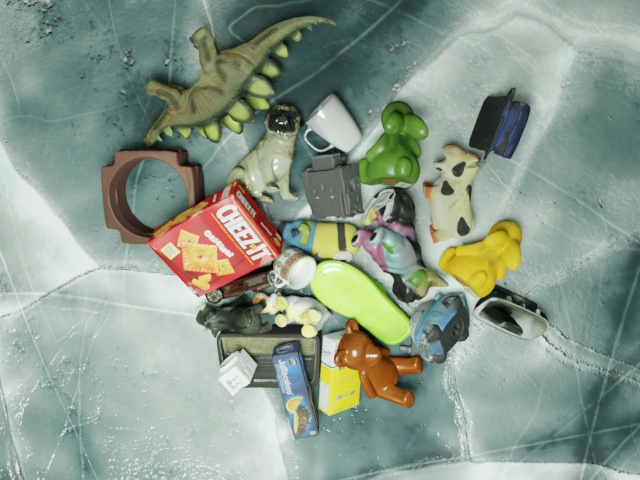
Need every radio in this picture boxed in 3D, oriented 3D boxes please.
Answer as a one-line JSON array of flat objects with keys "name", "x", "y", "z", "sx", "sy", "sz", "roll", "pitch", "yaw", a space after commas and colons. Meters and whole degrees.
[{"name": "radio", "x": -0.111, "y": 0.261, "z": 1.210, "sx": 0.230, "sy": 0.073, "sz": 0.131, "roll": 0, "pitch": 102, "yaw": 6}]

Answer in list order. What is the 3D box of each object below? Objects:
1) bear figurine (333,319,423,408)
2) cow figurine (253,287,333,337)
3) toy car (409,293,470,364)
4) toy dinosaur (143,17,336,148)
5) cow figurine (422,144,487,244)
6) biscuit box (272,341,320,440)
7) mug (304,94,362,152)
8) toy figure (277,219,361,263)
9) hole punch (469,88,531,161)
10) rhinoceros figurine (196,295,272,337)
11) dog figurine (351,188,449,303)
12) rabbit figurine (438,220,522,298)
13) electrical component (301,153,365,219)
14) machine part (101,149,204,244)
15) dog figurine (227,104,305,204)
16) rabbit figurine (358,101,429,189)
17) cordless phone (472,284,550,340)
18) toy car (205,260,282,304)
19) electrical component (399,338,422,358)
[{"name": "bear figurine", "x": 0.122, "y": 0.258, "z": 1.139, "sx": 0.132, "sy": 0.120, "sz": 0.195, "roll": 0, "pitch": 140, "yaw": 34}, {"name": "cow figurine", "x": -0.060, "y": 0.146, "z": 1.182, "sx": 0.168, "sy": 0.098, "sz": 0.068, "roll": 19, "pitch": 110, "yaw": 20}, {"name": "toy car", "x": 0.245, "y": 0.183, "z": 1.145, "sx": 0.162, "sy": 0.103, "sz": 0.109, "roll": -40, "pitch": 122, "yaw": -31}, {"name": "toy dinosaur", "x": -0.189, "y": -0.324, "z": 1.085, "sx": 0.471, "sy": 0.105, "sz": 0.198, "roll": -37, "pitch": 104, "yaw": 20}, {"name": "cow figurine", "x": 0.276, "y": -0.098, "z": 1.097, "sx": 0.127, "sy": 0.085, "sz": 0.194, "roll": -8, "pitch": 103, "yaw": 7}, {"name": "biscuit box", "x": -0.051, "y": 0.322, "z": 1.152, "sx": 0.059, "sy": 0.063, "sz": 0.202, "roll": -13, "pitch": 103, "yaw": 5}, {"name": "mug", "x": 0.027, "y": -0.223, "z": 1.096, "sx": 0.107, "sy": 0.081, "sz": 0.109, "roll": 41, "pitch": 99, "yaw": -13}, {"name": "toy figure", "x": -0.003, "y": -0.004, "z": 1.144, "sx": 0.180, "sy": 0.082, "sz": 0.089, "roll": 14, "pitch": 105, "yaw": 4}, {"name": "hole punch", "x": 0.365, "y": -0.217, "z": 1.054, "sx": 0.092, "sy": 0.116, "sz": 0.142, "roll": 19, "pitch": 103, "yaw": -8}, {"name": "rhinoceros figurine", "x": -0.190, "y": 0.171, "z": 1.154, "sx": 0.190, "sy": 0.112, "sz": 0.073, "roll": 0, "pitch": 108, "yaw": 43}, {"name": "dog figurine", "x": 0.180, "y": 0.020, "z": 1.118, "sx": 0.219, "sy": 0.108, "sz": 0.191, "roll": 38, "pitch": 66, "yaw": -24}, {"name": "rabbit figurine", "x": 0.345, "y": 0.023, "z": 1.097, "sx": 0.173, "sy": 0.162, "sz": 0.122, "roll": -44, "pitch": 83, "yaw": -6}, {"name": "electrical component", "x": 0.024, "y": -0.111, "z": 1.104, "sx": 0.115, "sy": 0.058, "sz": 0.134, "roll": -2, "pitch": 105, "yaw": 41}, {"name": "machine part", "x": -0.353, "y": -0.094, "z": 1.152, "sx": 0.201, "sy": 0.087, "sz": 0.201, "roll": 0, "pitch": 100, "yaw": 5}, {"name": "dog figurine", "x": -0.120, "y": -0.180, "z": 1.121, "sx": 0.172, "sy": 0.121, "sz": 0.190, "roll": -1, "pitch": 79, "yaw": 17}, {"name": "rabbit figurine", "x": 0.144, "y": -0.198, "z": 1.060, "sx": 0.121, "sy": 0.159, "sz": 0.170, "roll": 5, "pitch": 83, "yaw": -4}, {"name": "cordless phone", "x": 0.403, "y": 0.167, "z": 1.091, "sx": 0.147, "sy": 0.184, "sz": 0.088, "roll": 25, "pitch": 98, "yaw": 0}, {"name": "toy car", "x": -0.155, "y": 0.092, "z": 1.172, "sx": 0.202, "sy": 0.089, "sz": 0.053, "roll": -16, "pitch": 100, "yaw": 6}, {"name": "electrical component", "x": 0.225, "y": 0.231, "z": 1.202, "sx": 0.094, "sy": 0.021, "sz": 0.063, "roll": 3, "pitch": 102, "yaw": 5}]
